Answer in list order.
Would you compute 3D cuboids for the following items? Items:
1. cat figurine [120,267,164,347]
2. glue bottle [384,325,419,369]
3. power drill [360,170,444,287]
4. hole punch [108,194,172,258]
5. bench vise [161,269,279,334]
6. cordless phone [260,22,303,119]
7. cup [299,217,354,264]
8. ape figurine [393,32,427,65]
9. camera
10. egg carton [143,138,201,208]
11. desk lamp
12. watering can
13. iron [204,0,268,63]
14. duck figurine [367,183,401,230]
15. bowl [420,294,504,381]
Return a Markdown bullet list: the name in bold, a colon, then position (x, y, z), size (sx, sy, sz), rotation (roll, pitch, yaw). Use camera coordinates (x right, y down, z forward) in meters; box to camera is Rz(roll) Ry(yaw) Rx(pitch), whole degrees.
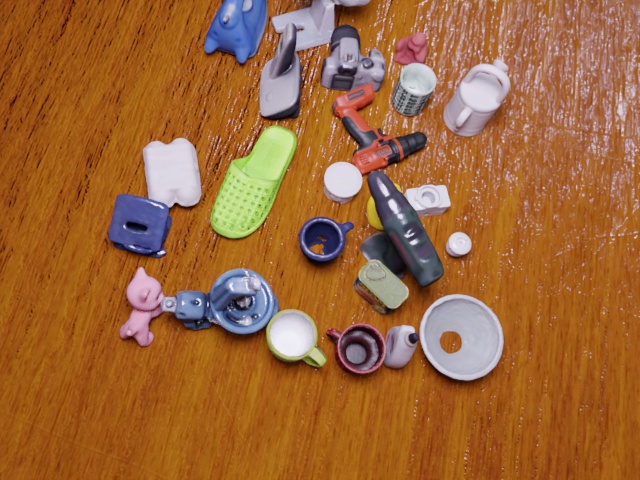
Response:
- **cat figurine**: position (-0.327, 0.121, 1.049), size (0.067, 0.117, 0.128), rotation (17, 70, -2)
- **glue bottle**: position (0.155, 0.192, 1.063), size (0.037, 0.173, 0.078), rotation (7, 70, -5)
- **power drill**: position (0.144, -0.003, 1.110), size (0.076, 0.208, 0.229), rotation (-31, 78, -16)
- **hole punch**: position (-0.347, -0.026, 1.111), size (0.108, 0.091, 0.101), rotation (13, 70, -3)
- **bench vise**: position (-0.173, 0.117, 1.018), size (0.208, 0.219, 0.121), rotation (-19, 75, -14)
- **cordless phone**: position (-0.079, -0.354, 1.211), size (0.094, 0.185, 0.147), rotation (0, 71, -8)
- **cup**: position (0.011, 0.004, 1.149), size (0.118, 0.095, 0.091), rotation (-27, 77, -16)
- **ape figurine**: position (0.220, -0.450, 1.335), size (0.076, 0.092, 0.078), rotation (-27, 77, -15)
- **camera**: position (0.076, -0.421, 1.301), size (0.143, 0.101, 0.137), rotation (3, 71, -7)
- **egg carton**: position (-0.299, -0.135, 1.166), size (0.107, 0.069, 0.150), rotation (-10, 73, -11)
- **desk lamp**: position (0.008, -0.537, 1.270), size (0.203, 0.213, 0.118), rotation (-21, 75, -14)
- **watering can**: position (0.351, -0.323, 1.256), size (0.101, 0.194, 0.173), rotation (15, 70, -2)
- **iron**: position (-0.175, -0.534, 1.282), size (0.118, 0.141, 0.258), rotation (16, 70, -2)
- **duck figurine**: position (0.144, -0.080, 1.201), size (0.077, 0.086, 0.105), rotation (25, 70, 1)
- **bowl**: position (0.269, 0.196, 1.130), size (0.167, 0.074, 0.167), rotation (3, 71, -7)
